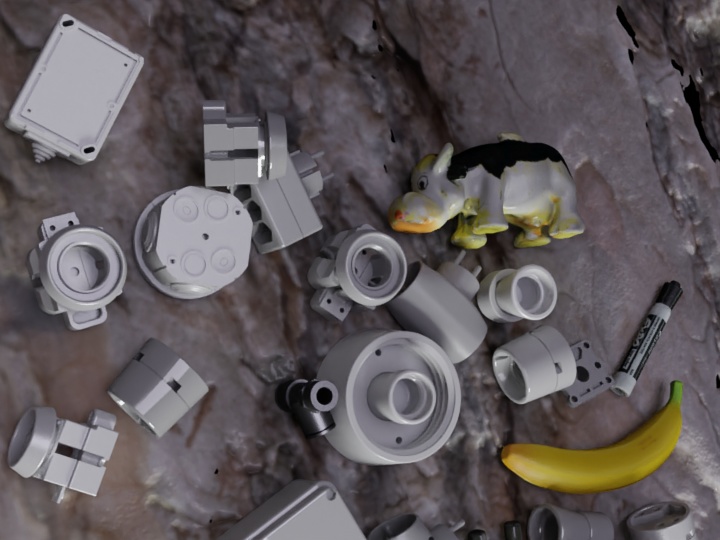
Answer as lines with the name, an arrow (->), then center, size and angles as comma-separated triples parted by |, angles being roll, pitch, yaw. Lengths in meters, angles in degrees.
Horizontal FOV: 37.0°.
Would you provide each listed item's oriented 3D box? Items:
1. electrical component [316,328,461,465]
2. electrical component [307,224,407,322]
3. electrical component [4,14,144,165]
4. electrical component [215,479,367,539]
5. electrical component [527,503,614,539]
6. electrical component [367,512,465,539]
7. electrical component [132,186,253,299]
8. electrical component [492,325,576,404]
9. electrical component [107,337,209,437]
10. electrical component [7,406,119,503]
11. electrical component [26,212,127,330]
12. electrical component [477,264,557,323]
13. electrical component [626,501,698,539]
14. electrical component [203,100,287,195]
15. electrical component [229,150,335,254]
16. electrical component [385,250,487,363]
electrical component -> 0.026, 0.097, 0.821 | 0.108, 0.060, 0.108 | 3, 83, -26
electrical component -> 0.000, 0.000, 0.821 | 0.058, 0.057, 0.078 | 36, 70, -18
electrical component -> -0.200, -0.116, 0.737 | 0.062, 0.061, 0.096 | 28, 81, -21
electrical component -> -0.054, 0.210, 0.771 | 0.113, 0.057, 0.078 | -34, 99, -25
electrical component -> 0.178, 0.217, 0.894 | 0.065, 0.044, 0.044 | 10, 80, -30
electrical component -> 0.055, 0.222, 0.830 | 0.079, 0.044, 0.077 | -28, 97, -26
electrical component -> -0.118, -0.021, 0.769 | 0.080, 0.051, 0.080 | 3, 83, -26
electrical component -> 0.142, 0.079, 0.885 | 0.047, 0.055, 0.055 | -21, 94, -23
electrical component -> -0.141, 0.082, 0.745 | 0.055, 0.055, 0.047 | 47, 71, -14
electrical component -> -0.200, 0.119, 0.717 | 0.055, 0.048, 0.066 | 26, 73, -29
electrical component -> -0.191, 0.000, 0.727 | 0.058, 0.057, 0.078 | -17, 92, -27
electrical component -> 0.128, 0.020, 0.883 | 0.045, 0.055, 0.045 | 3, 83, -26
electrical component -> 0.264, 0.233, 0.927 | 0.055, 0.055, 0.047 | -22, 98, -27
electrical component -> -0.080, -0.085, 0.742 | 0.055, 0.048, 0.066 | -2, 115, -9
electrical component -> -0.054, -0.066, 0.808 | 0.076, 0.047, 0.083 | -28, 97, -26
electrical component -> 0.070, 0.020, 0.862 | 0.077, 0.043, 0.079 | 43, 68, -17
